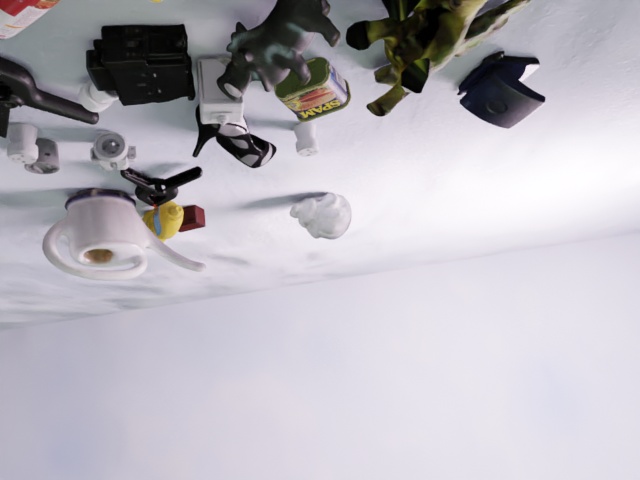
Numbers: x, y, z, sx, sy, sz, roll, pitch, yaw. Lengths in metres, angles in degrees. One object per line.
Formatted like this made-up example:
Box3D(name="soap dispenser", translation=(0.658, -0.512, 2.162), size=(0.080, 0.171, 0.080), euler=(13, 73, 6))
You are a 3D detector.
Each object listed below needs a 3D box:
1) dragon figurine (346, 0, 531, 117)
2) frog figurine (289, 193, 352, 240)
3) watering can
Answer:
Box3D(name="dragon figurine", translation=(0.179, -0.284, 0.666), size=(0.246, 0.122, 0.406), euler=(-32, 7, -31))
Box3D(name="frog figurine", translation=(0.004, -0.071, 1.412), size=(0.158, 0.135, 0.125), euler=(17, 29, -40))
Box3D(name="watering can", translation=(-0.440, -0.006, 1.170), size=(0.347, 0.229, 0.102), euler=(3, -37, -39))
